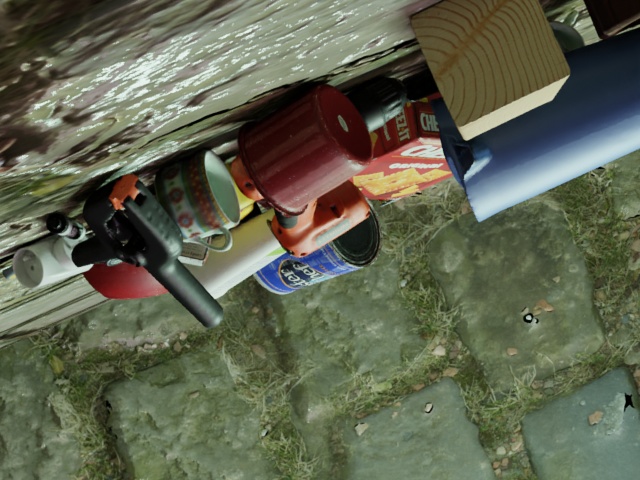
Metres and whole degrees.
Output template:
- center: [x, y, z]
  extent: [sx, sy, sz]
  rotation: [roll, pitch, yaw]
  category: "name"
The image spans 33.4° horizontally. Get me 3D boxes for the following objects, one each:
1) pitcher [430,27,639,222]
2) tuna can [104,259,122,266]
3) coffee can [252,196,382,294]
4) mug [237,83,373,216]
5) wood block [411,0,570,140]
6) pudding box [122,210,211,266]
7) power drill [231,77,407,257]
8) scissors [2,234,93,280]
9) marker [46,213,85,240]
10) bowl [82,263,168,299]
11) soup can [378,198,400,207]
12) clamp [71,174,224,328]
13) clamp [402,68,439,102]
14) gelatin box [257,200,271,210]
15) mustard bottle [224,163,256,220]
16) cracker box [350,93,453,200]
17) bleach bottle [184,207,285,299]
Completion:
- center: [0.242, -0.123, 1.074]
  extent: [0.243, 0.145, 0.149]
  rotation: [-22, -136, 9]
  category: "pitcher"
- center: [-0.211, -0.006, 1.195]
  extent: [0.086, 0.034, 0.086]
  rotation: [-32, 175, -3]
  category: "tuna can"
- center: [-0.009, 0.002, 1.310]
  extent: [0.141, 0.103, 0.102]
  rotation: [-20, -178, 42]
  category: "coffee can"
- center: [-0.007, -0.085, 0.911]
  extent: [0.082, 0.093, 0.117]
  rotation: [-30, -158, 27]
  category: "mug"
- center: [0.136, -0.143, 0.862]
  extent: [0.091, 0.090, 0.206]
  rotation: [-24, 179, 10]
  category: "wood block"
- center: [-0.168, -0.003, 1.091]
  extent: [0.113, 0.039, 0.090]
  rotation: [10, 173, -6]
  category: "pudding box"
- center: [0.006, -0.069, 1.055]
  extent: [0.184, 0.057, 0.187]
  rotation: [-29, 154, -9]
  category: "power drill"
- center: [-0.287, 0.011, 1.232]
  extent: [0.096, 0.016, 0.201]
  rotation: [-25, 178, 23]
  category: "scissors"
- center: [-0.239, -0.012, 1.007]
  extent: [0.020, 0.020, 0.121]
  rotation: [-24, 179, -5]
  category: "marker"
- center: [-0.237, 0.041, 1.383]
  extent: [0.162, 0.055, 0.162]
  rotation: [-5, -172, 0]
  category: "bowl"
- center: [0.098, -0.108, 1.553]
  extent: [0.068, 0.102, 0.068]
  rotation: [-24, 179, -1]
  category: "soup can"
- center: [-0.174, 0.002, 0.967]
  extent: [0.210, 0.165, 0.036]
  rotation: [82, 31, -59]
  category: "clamp"
- center: [0.164, -0.180, 1.052]
  extent: [0.120, 0.039, 0.171]
  rotation: [-16, -172, 41]
  category: "clamp"
- center: [-0.043, -0.059, 1.361]
  extent: [0.073, 0.089, 0.030]
  rotation: [-22, -138, 47]
  category: "gelatin box"
- center: [-0.113, -0.044, 1.107]
  extent: [0.096, 0.058, 0.192]
  rotation: [-10, 176, -8]
  category: "mustard bottle"
- center: [0.105, -0.110, 1.288]
  extent: [0.163, 0.072, 0.214]
  rotation: [-1, 166, -37]
  category: "cracker box"
- center: [-0.061, -0.005, 1.234]
  extent: [0.251, 0.068, 0.102]
  rotation: [-29, 177, 29]
  category: "bleach bottle"
